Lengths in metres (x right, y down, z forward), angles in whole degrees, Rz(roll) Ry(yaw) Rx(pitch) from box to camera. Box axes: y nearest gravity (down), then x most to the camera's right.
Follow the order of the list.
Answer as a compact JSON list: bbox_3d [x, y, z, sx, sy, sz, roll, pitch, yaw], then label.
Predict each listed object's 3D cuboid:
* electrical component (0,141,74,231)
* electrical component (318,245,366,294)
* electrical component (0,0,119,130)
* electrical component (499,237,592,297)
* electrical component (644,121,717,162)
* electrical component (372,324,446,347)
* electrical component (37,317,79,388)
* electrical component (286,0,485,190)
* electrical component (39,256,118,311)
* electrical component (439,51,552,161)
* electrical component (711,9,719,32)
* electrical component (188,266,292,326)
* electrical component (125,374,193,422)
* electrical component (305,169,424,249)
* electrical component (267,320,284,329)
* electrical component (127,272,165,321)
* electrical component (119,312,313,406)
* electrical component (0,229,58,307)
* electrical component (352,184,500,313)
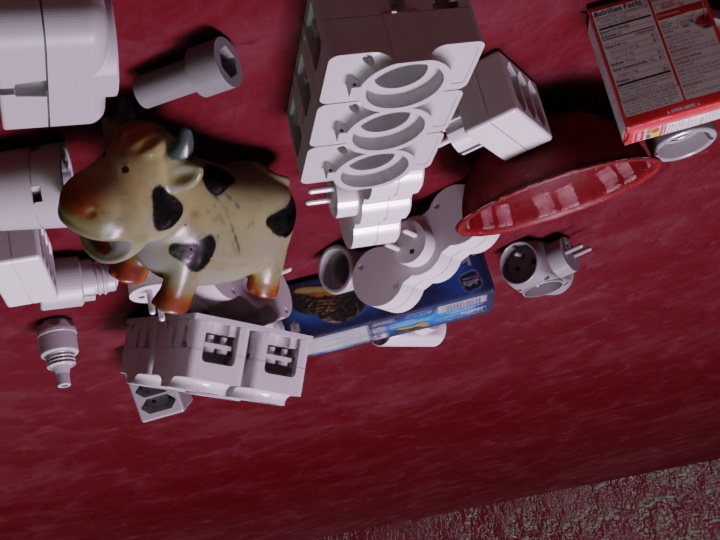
[{"bbox_3d":[-0.210,-0.052,0.687,0.047,0.055,0.055,-7,159,-6],"label":"electrical component"},{"bbox_3d":[0.000,0.000,0.973,0.065,0.044,0.044,1,155,-46],"label":"electrical component"},{"bbox_3d":[-0.157,-0.116,0.551,0.059,0.053,0.095,-7,159,-17],"label":"electrical component"},{"bbox_3d":[0.191,-0.008,1.066,0.079,0.044,0.077,-26,156,32],"label":"electrical component"},{"bbox_3d":[0.238,-0.114,0.813,0.055,0.047,0.055,-12,160,-4],"label":"electrical component"},{"bbox_3d":[0.061,0.053,1.143,0.077,0.044,0.079,4,154,-39],"label":"electrical component"},{"bbox_3d":[-0.271,0.076,0.969,0.035,0.061,0.035,-12,160,-5],"label":"electrical component"},{"bbox_3d":[0.011,-0.111,0.657,0.089,0.061,0.150,-9,159,-13],"label":"electrical component"},{"bbox_3d":[-0.223,0.009,0.855,0.078,0.040,0.040,-7,159,-19],"label":"electrical component"},{"bbox_3d":[0.081,-0.104,0.741,0.077,0.047,0.066,-23,157,25],"label":"electrical component"},{"bbox_3d":[0.244,-0.152,0.724,0.062,0.043,0.043,-2,157,-33],"label":"electrical component"},{"bbox_3d":[-0.094,0.009,0.919,0.074,0.052,0.138,-22,159,21],"label":"electrical component"},{"bbox_3d":[-0.204,0.110,1.110,0.047,0.065,0.076,-16,-171,8],"label":"electrical component"},{"bbox_3d":[-0.004,-0.059,0.798,0.074,0.052,0.138,-8,159,-13],"label":"electrical component"},{"bbox_3d":[-0.096,0.059,1.067,0.040,0.040,0.078,-15,159,5],"label":"electrical component"},{"bbox_3d":[-0.159,0.000,0.815,0.043,0.079,0.077,-16,160,7],"label":"electrical component"},{"bbox_3d":[-0.134,0.080,0.950,0.105,0.060,0.186,14,170,-27],"label":"electrical component"},{"bbox_3d":[-0.265,-0.008,0.775,0.076,0.047,0.083,-10,159,-10],"label":"electrical component"},{"bbox_3d":[0.048,-0.020,0.901,0.138,0.052,0.074,-39,151,20],"label":"electrical component"}]
